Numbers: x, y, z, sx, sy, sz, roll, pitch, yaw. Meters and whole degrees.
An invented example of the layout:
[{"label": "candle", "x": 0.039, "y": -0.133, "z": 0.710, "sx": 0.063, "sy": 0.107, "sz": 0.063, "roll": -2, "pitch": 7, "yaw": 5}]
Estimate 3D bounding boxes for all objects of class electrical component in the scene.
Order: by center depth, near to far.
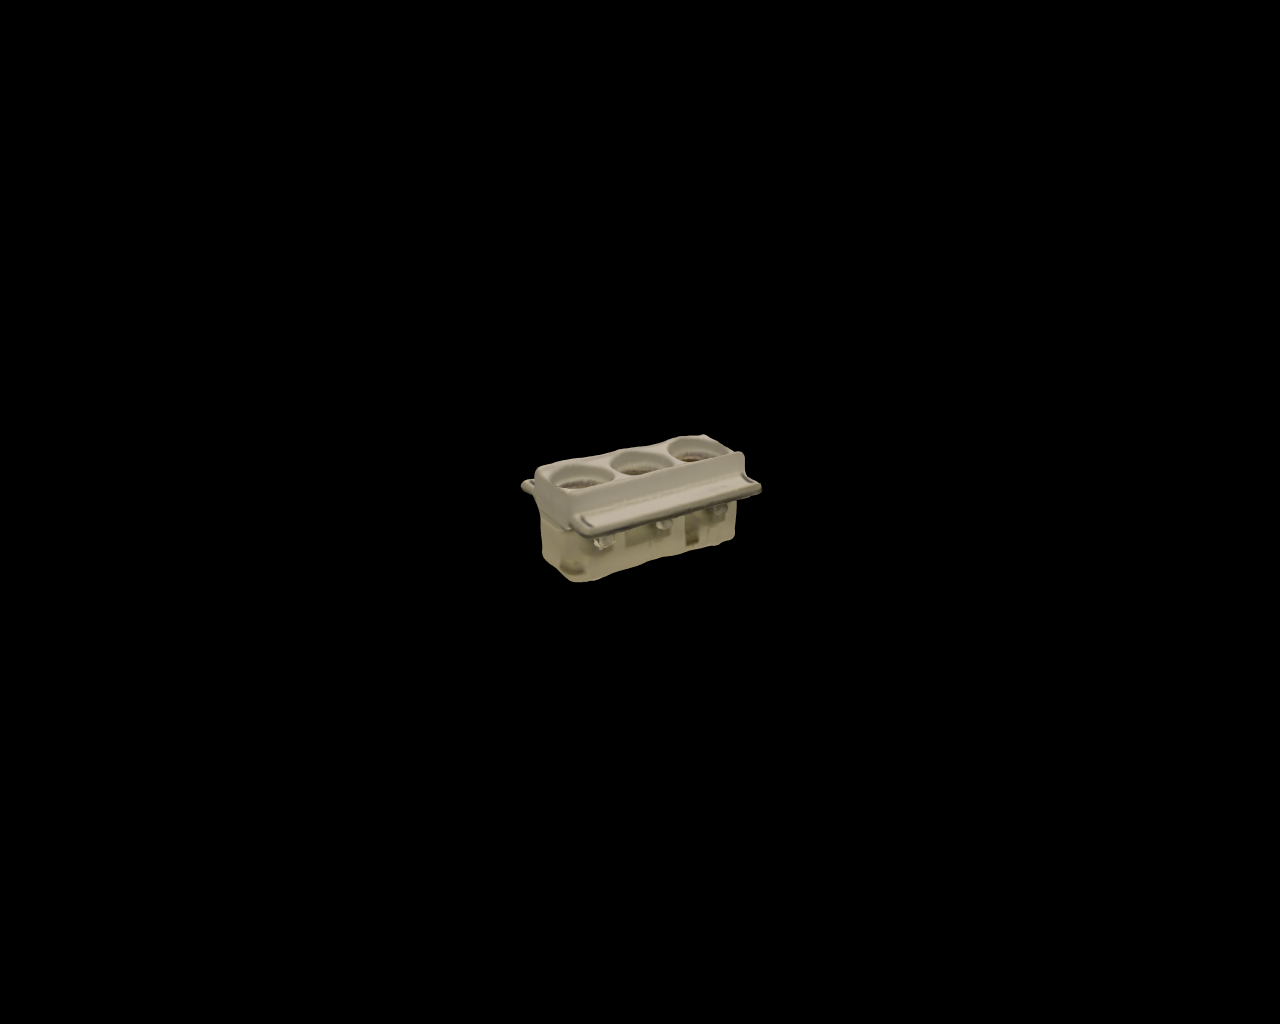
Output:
[{"label": "electrical component", "x": 0.001, "y": -0.003, "z": 0.650, "sx": 0.121, "sy": 0.063, "sz": 0.079, "roll": -14, "pitch": 27, "yaw": -29}]
